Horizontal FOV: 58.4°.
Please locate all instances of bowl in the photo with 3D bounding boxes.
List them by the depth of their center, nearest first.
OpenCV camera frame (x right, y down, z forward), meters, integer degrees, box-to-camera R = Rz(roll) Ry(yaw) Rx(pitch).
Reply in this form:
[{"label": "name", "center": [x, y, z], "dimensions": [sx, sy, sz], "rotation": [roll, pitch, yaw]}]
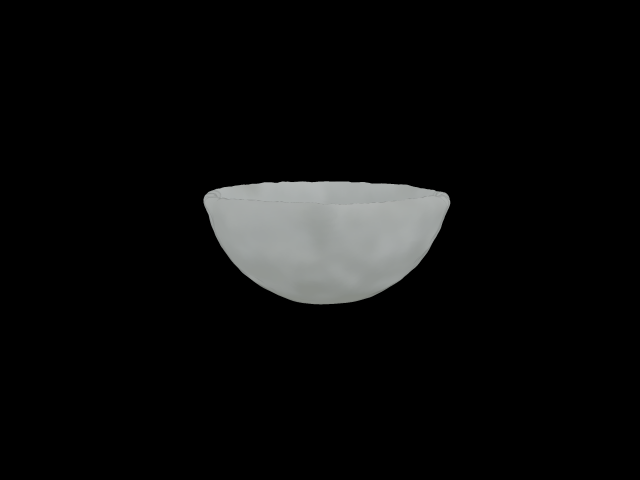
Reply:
[{"label": "bowl", "center": [0.004, 0.001, 0.400], "dimensions": [0.167, 0.075, 0.167], "rotation": [0, 11, 0]}]
